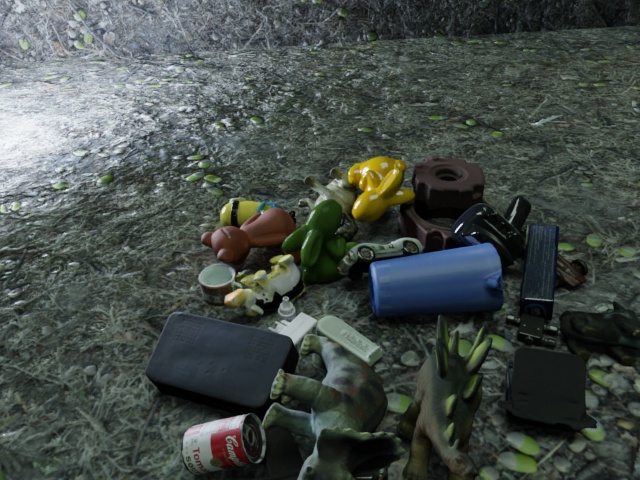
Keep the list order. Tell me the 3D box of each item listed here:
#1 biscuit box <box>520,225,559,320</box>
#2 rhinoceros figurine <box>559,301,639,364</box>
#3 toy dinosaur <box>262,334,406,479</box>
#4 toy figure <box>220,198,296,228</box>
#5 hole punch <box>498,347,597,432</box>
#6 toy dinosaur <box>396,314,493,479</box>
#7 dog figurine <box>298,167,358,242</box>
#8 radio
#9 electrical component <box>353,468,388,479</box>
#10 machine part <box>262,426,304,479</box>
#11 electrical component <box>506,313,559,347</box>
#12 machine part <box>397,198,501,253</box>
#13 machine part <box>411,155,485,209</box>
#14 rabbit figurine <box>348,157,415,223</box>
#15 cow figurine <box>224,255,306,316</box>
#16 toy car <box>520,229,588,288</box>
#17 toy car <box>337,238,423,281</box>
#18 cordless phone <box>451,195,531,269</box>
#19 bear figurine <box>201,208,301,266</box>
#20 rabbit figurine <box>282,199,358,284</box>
[{"bbox_3d":[0.438,0.061,1.069,0.063,0.059,0.203,4,48,25],"label":"biscuit box"},{"bbox_3d":[0.532,0.162,0.965,0.190,0.073,0.112,-1,24,3],"label":"rhinoceros figurine"},{"bbox_3d":[0.034,0.236,0.787,0.192,0.131,0.405,23,18,8],"label":"toy dinosaur"},{"bbox_3d":[-0.150,-0.052,1.281,0.180,0.082,0.089,13,36,16],"label":"toy figure"},{"bbox_3d":[0.354,0.241,0.855,0.142,0.092,0.116,9,67,11],"label":"hole punch"},{"bbox_3d":[0.189,0.214,0.787,0.105,0.198,0.471,16,5,5],"label":"toy dinosaur"},{"bbox_3d":[0.058,-0.069,1.300,0.172,0.121,0.191,-22,54,-21],"label":"dog figurine"},{"bbox_3d":[-0.162,0.207,0.890,0.230,0.073,0.131,8,55,18],"label":"radio"},{"bbox_3d":[0.053,0.321,0.769,0.102,0.045,0.078,3,37,7],"label":"electrical component"},{"bbox_3d":[-0.057,0.320,0.782,0.084,0.039,0.139,-13,38,-8],"label":"machine part"},{"bbox_3d":[0.391,0.167,0.998,0.094,0.021,0.063,15,39,21],"label":"electrical component"},{"bbox_3d":[0.298,-0.040,1.243,0.201,0.087,0.202,-12,35,-14],"label":"machine part"},{"bbox_3d":[0.300,-0.136,1.258,0.179,0.056,0.179,0,36,0],"label":"machine part"},{"bbox_3d":[0.140,-0.106,1.254,0.162,0.121,0.173,-9,37,40],"label":"rabbit figurine"},{"bbox_3d":[-0.106,0.105,1.057,0.167,0.098,0.068,-36,15,-31],"label":"cow figurine"},{"bbox_3d":[0.484,0.033,1.163,0.089,0.053,0.202,-15,36,-23],"label":"toy car"},{"bbox_3d":[0.127,0.037,1.118,0.202,0.073,0.056,-6,56,-30],"label":"toy car"},{"bbox_3d":[0.375,-0.041,1.131,0.146,0.089,0.184,39,68,-12],"label":"cordless phone"},{"bbox_3d":[-0.144,0.012,1.151,0.196,0.131,0.120,-31,44,-28],"label":"bear figurine"},{"bbox_3d":[-0.002,-0.003,1.125,0.159,0.170,0.121,-28,43,-34],"label":"rabbit figurine"}]
